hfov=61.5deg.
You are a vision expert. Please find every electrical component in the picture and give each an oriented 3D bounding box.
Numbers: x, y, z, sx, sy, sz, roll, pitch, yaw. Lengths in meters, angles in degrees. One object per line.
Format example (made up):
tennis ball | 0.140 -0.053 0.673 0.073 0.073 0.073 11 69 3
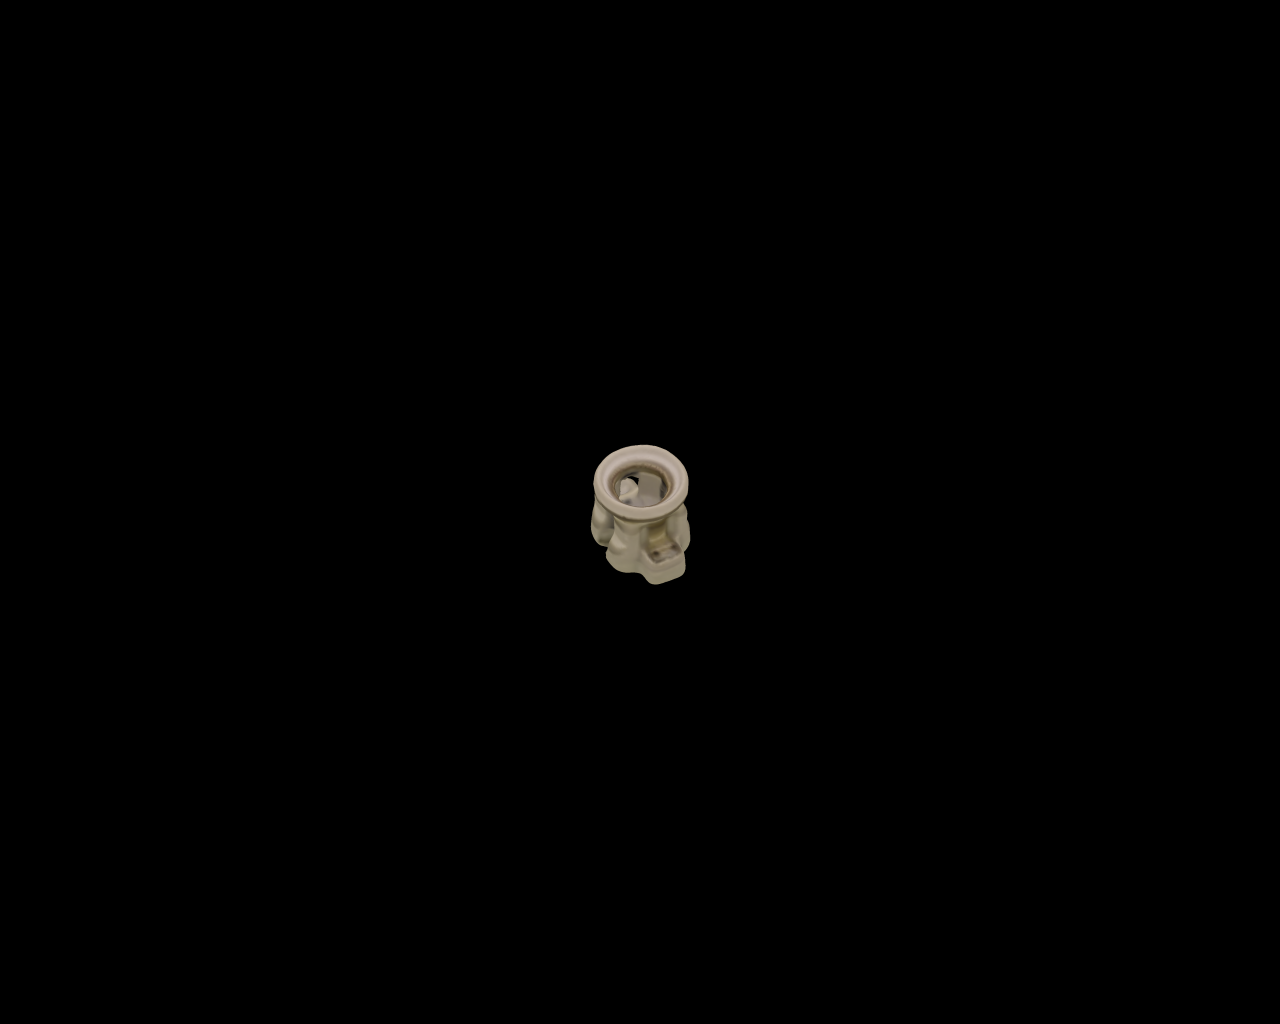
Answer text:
electrical component | 0.001 -0.003 0.650 0.058 0.056 0.078 -20 50 -17
